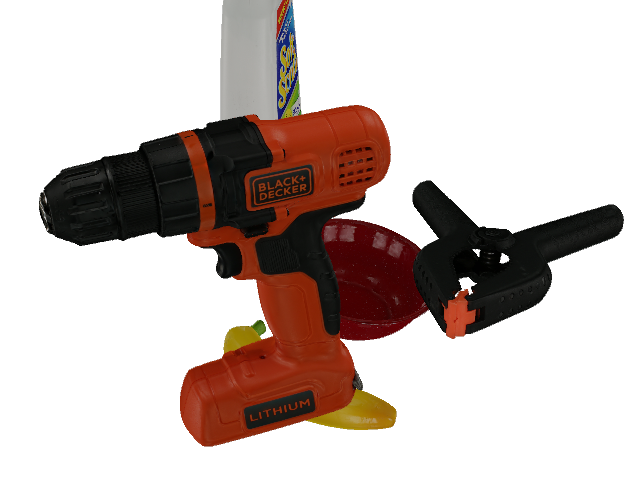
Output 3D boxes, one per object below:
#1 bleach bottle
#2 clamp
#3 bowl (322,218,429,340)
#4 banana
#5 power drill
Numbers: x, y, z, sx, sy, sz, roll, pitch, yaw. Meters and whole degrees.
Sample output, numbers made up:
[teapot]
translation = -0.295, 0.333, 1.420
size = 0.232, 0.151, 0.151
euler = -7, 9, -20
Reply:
[bleach bottle]
translation = -0.056, -0.169, 0.947
size = 0.068, 0.251, 0.102
euler = 8, 30, 16
[clamp]
translation = 0.114, 0.007, 0.770
size = 0.165, 0.036, 0.209
euler = 11, 28, 25
[bowl]
translation = 0.032, 0.047, 1.037
size = 0.162, 0.055, 0.162
euler = 8, 35, -6
[banana]
translation = -0.024, 0.107, 0.856
size = 0.069, 0.037, 0.198
euler = -22, 32, -29
[power drill]
translation = -0.049, 0.023, 0.586
size = 0.184, 0.188, 0.057
euler = -12, 36, -15
